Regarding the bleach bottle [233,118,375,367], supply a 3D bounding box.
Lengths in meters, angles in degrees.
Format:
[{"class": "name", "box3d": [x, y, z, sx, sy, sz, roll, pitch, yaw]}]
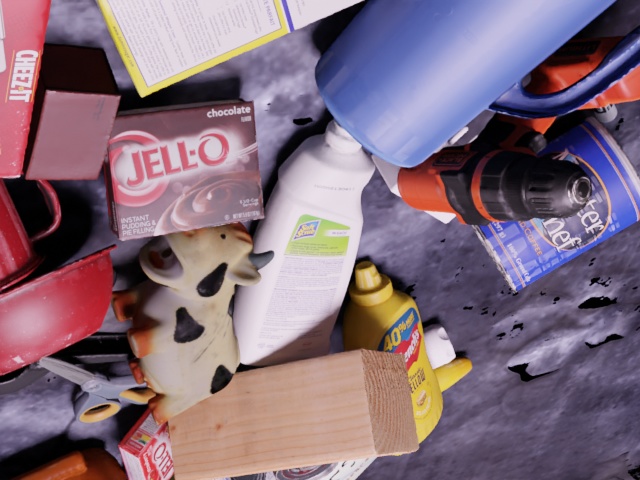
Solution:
[{"class": "bleach bottle", "box3d": [-0.006, 0.001, 0.908, 0.102, 0.068, 0.251, -1, 133, -27]}]

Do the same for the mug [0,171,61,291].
[{"class": "mug", "box3d": [-0.237, -0.011, 0.733, 0.117, 0.093, 0.081, -25, 107, -16]}]

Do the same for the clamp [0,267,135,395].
[{"class": "clamp", "box3d": [-0.234, 0.080, 0.891, 0.171, 0.039, 0.120, -18, 135, -21]}]

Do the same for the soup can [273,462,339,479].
[{"class": "soup can", "box3d": [-0.029, 0.186, 1.067, 0.068, 0.102, 0.068, -15, 140, -14]}]

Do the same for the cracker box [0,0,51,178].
[{"class": "cracker box", "box3d": [-0.277, -0.117, 0.622, 0.213, 0.072, 0.164, -2, 136, -28]}]

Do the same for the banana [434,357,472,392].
[{"class": "banana", "box3d": [0.079, 0.186, 1.183, 0.198, 0.037, 0.069, -40, 157, 18]}]

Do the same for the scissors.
[{"class": "scissors", "box3d": [-0.212, 0.134, 0.942, 0.096, 0.016, 0.201, -31, 156, 19]}]

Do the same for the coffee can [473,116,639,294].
[{"class": "coffee can", "box3d": [0.208, -0.031, 0.956, 0.140, 0.103, 0.102, -31, 141, 6]}]

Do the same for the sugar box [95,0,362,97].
[{"class": "sugar box", "box3d": [-0.057, -0.172, 0.702, 0.176, 0.048, 0.093, -26, 141, -6]}]

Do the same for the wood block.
[{"class": "wood block", "box3d": [-0.027, 0.161, 0.962, 0.206, 0.090, 0.090, -14, 166, 27]}]

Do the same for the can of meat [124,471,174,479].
[{"class": "can of meat", "box3d": [-0.159, 0.262, 1.118, 0.101, 0.057, 0.084, -5, 134, -25]}]

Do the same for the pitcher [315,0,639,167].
[{"class": "pitcher", "box3d": [0.119, -0.157, 0.740, 0.144, 0.149, 0.243, 21, 125, -42]}]

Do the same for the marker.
[{"class": "marker", "box3d": [0.230, -0.141, 0.912, 0.020, 0.020, 0.121, -34, 140, 9]}]

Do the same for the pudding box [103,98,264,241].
[{"class": "pudding box", "box3d": [-0.102, -0.054, 0.783, 0.113, 0.039, 0.090, -10, 107, -21]}]

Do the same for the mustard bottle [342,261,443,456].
[{"class": "mustard bottle", "box3d": [0.065, 0.106, 1.032, 0.096, 0.058, 0.191, -40, 123, -40]}]

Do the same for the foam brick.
[{"class": "foam brick", "box3d": [-0.173, -0.086, 0.728, 0.052, 0.051, 0.078, 0, 134, -30]}]

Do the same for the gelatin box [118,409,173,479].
[{"class": "gelatin box", "box3d": [-0.158, 0.202, 1.043, 0.073, 0.030, 0.089, -51, 154, -34]}]

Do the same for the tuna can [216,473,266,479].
[{"class": "tuna can", "box3d": [-0.091, 0.224, 1.086, 0.034, 0.086, 0.086, -22, 144, 22]}]

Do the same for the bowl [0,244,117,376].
[{"class": "bowl", "box3d": [-0.215, 0.059, 0.789, 0.162, 0.055, 0.162, -23, -177, 1]}]

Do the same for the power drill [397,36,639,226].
[{"class": "power drill", "box3d": [0.169, -0.082, 0.804, 0.187, 0.185, 0.057, -41, 116, -24]}]
